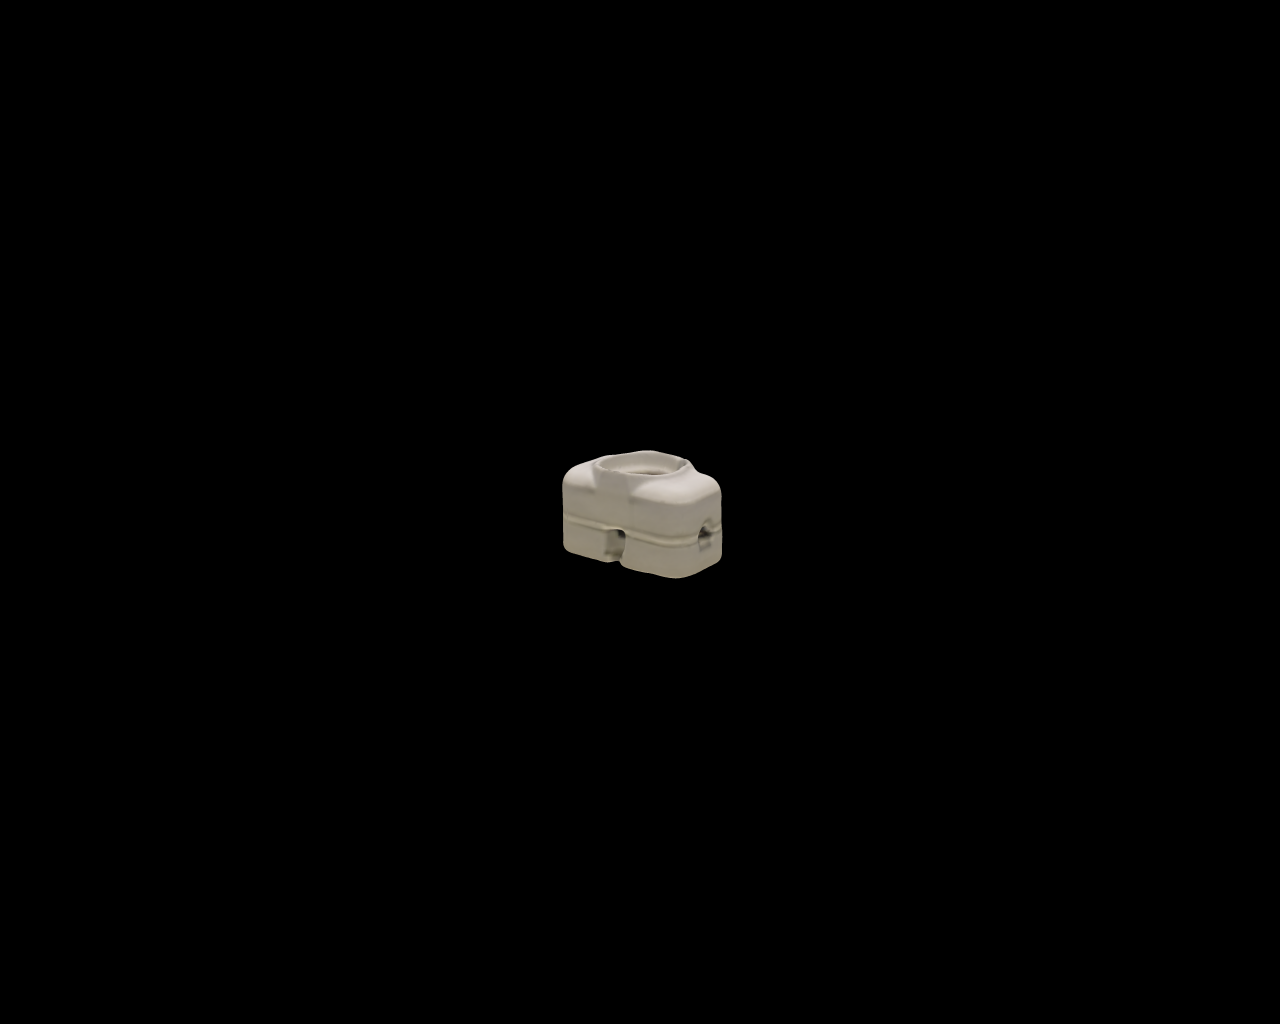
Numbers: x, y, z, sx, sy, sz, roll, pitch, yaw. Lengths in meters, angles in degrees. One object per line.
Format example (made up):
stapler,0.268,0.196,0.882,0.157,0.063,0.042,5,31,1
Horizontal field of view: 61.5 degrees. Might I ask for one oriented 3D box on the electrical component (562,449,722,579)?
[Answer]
electrical component,0.001,-0.003,0.650,0.095,0.059,0.054,14,22,36
